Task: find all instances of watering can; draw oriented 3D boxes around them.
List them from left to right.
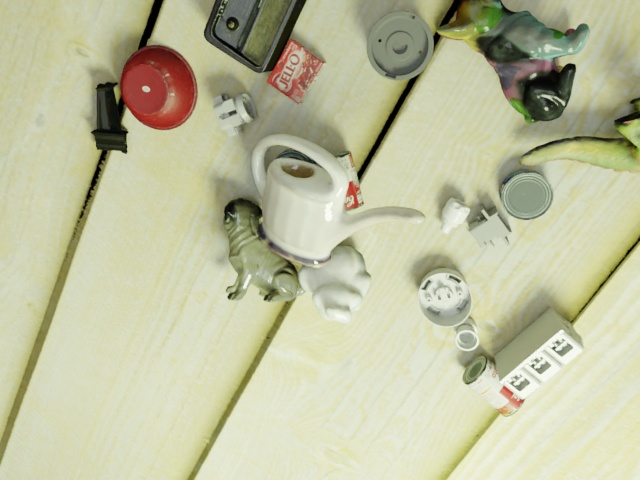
[{"bbox_3d":[0.003,-0.044,0.882,0.351,0.105,0.219,33,129,26],"label":"watering can"}]

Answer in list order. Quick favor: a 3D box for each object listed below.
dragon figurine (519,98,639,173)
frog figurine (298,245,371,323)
[{"bbox_3d":[0.561,-0.120,0.821,0.407,0.125,0.240,-21,111,27],"label":"dragon figurine"},{"bbox_3d":[0.024,0.079,0.956,0.137,0.162,0.121,15,110,7],"label":"frog figurine"}]
